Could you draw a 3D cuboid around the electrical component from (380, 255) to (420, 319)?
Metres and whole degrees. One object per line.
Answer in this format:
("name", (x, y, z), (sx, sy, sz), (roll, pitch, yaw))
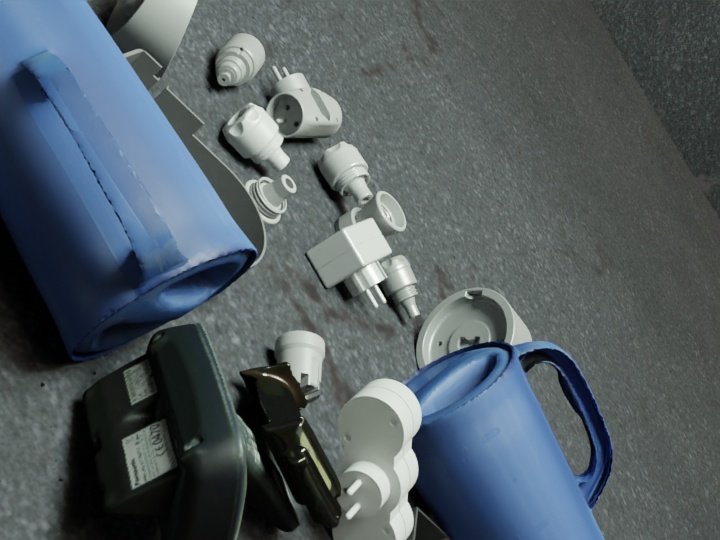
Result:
("electrical component", (0.041, 0.018, 1.056), (0.035, 0.035, 0.061), (-12, 75, -61))

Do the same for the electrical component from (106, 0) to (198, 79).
("electrical component", (-0.164, -0.213, 0.889), (0.064, 0.099, 0.099), (34, 36, -29))

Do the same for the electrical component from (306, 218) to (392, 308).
("electrical component", (0.000, 0.000, 0.993), (0.076, 0.047, 0.066), (60, 27, 2))

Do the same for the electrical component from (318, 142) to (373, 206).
("electrical component", (-0.010, -0.092, 1.066), (0.043, 0.043, 0.062), (5, 47, -57))

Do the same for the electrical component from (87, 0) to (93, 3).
("electrical component", (-0.239, -0.235, 0.777), (0.108, 0.108, 0.060), (53, 34, -11))

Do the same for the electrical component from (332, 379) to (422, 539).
("electrical component", (0.006, 0.155, 0.781), (0.074, 0.052, 0.138), (-33, 129, -62))

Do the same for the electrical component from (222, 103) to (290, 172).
("electrical component", (-0.090, -0.116, 0.966), (0.062, 0.043, 0.043), (47, 30, -24))

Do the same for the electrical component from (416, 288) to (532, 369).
("electrical component", (0.116, 0.078, 1.045), (0.060, 0.108, 0.108), (40, 32, -43))

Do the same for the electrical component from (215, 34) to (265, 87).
("electrical component", (-0.116, -0.191, 1.003), (0.040, 0.040, 0.078), (49, 29, -17))

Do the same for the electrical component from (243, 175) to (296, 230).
("electrical component", (-0.081, -0.057, 0.899), (0.048, 0.062, 0.048), (39, 33, -32))

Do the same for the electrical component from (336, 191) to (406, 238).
("electrical component", (0.010, -0.044, 1.046), (0.045, 0.055, 0.045), (40, 33, -32))

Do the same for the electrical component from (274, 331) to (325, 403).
("electrical component", (-0.048, 0.077, 0.846), (0.040, 0.040, 0.046), (34, 42, -38))

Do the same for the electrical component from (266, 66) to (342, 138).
("electrical component", (-0.063, -0.167, 1.062), (0.079, 0.043, 0.077), (62, 27, 8))
